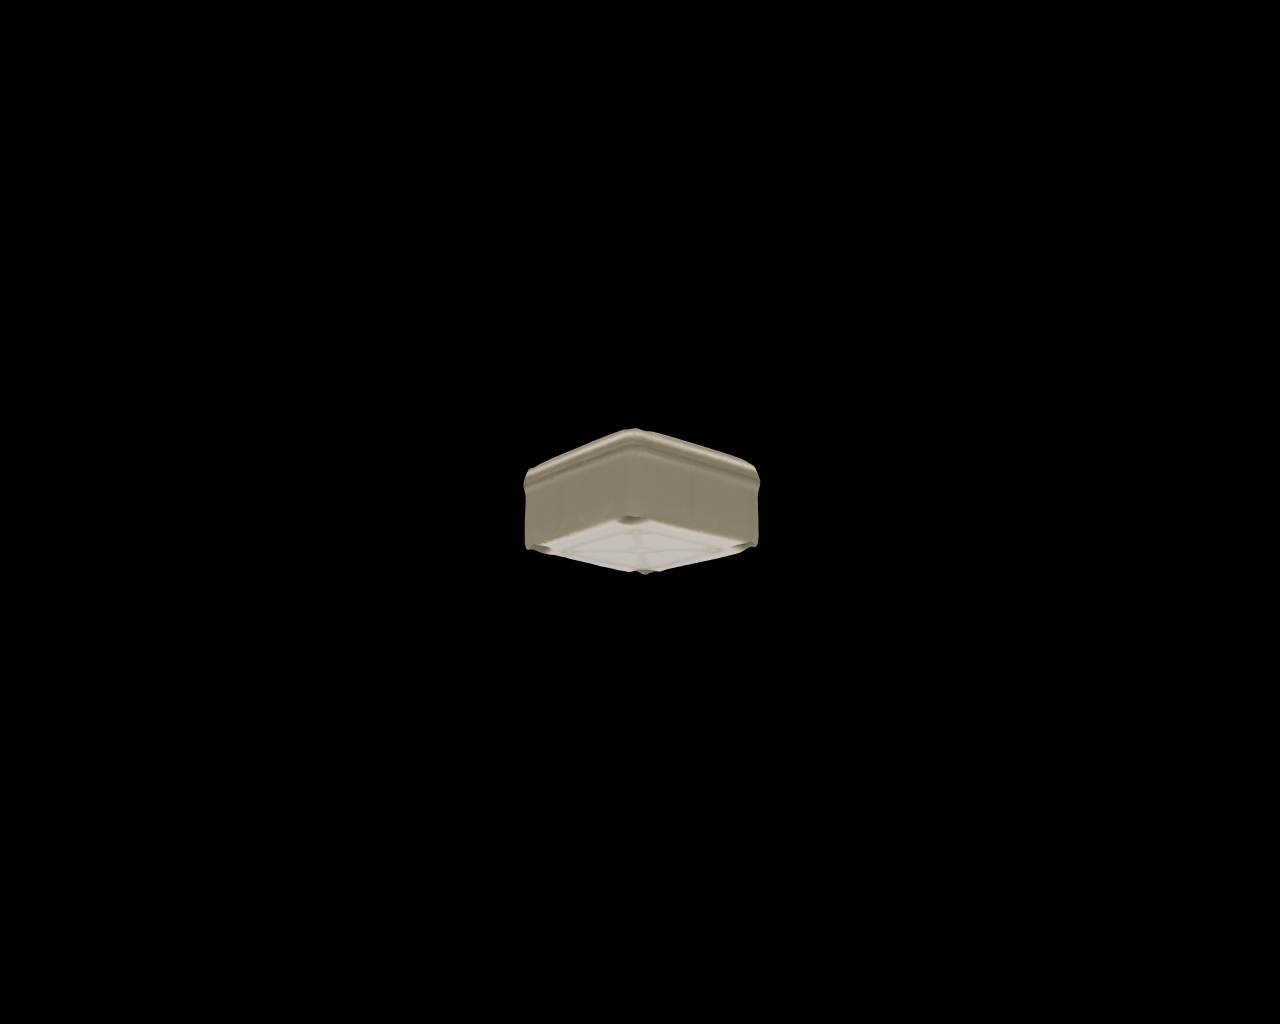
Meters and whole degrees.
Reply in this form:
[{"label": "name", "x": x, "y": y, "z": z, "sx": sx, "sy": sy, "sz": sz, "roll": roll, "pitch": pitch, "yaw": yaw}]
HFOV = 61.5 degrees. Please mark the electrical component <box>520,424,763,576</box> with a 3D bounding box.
[{"label": "electrical component", "x": 0.001, "y": -0.003, "z": 0.650, "sx": 0.109, "sy": 0.056, "sz": 0.108, "roll": 14, "pitch": -21, "yaw": -40}]
